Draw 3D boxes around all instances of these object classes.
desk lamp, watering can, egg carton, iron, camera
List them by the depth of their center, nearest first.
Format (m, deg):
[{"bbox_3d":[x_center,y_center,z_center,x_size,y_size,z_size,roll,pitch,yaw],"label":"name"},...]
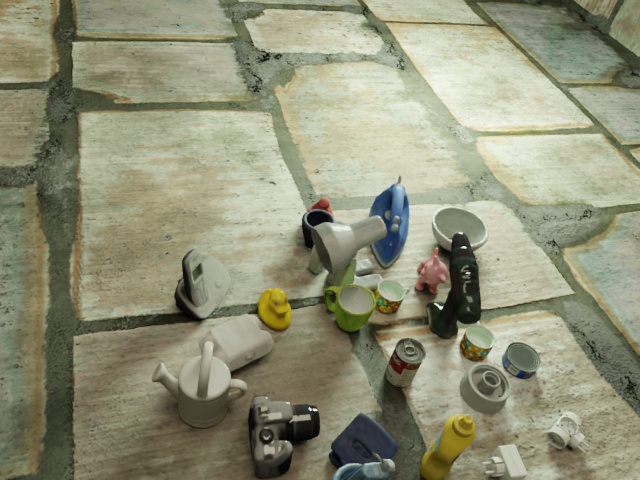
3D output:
[{"bbox_3d":[-0.231,0.274,1.103,0.173,0.194,0.100,-9,48,-21],"label":"watering can"},{"bbox_3d":[-0.067,0.370,1.115,0.137,0.101,0.143,-1,46,-14],"label":"camera"},{"bbox_3d":[-0.181,0.229,1.251,0.151,0.069,0.107,-23,55,-32],"label":"egg carton"},{"bbox_3d":[0.073,0.035,1.405,0.204,0.213,0.117,-13,50,-24],"label":"desk lamp"},{"bbox_3d":[0.202,-0.057,1.581,0.118,0.141,0.258,12,44,-2],"label":"iron"}]

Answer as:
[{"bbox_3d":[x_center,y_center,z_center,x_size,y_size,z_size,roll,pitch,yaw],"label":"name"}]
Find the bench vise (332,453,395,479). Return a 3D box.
[{"bbox_3d":[0.045,0.450,0.975,0.208,0.220,0.121,-20,53,-29],"label":"bench vise"}]

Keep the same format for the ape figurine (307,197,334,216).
[{"bbox_3d":[0.004,-0.080,1.592,0.077,0.092,0.076,23,45,10],"label":"ape figurine"}]

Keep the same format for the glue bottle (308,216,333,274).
[{"bbox_3d":[0.013,0.005,1.449,0.037,0.173,0.078,34,48,20],"label":"glue bottle"}]

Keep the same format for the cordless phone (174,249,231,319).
[{"bbox_3d":[-0.265,0.076,1.301,0.094,0.185,0.148,21,45,8],"label":"cordless phone"}]

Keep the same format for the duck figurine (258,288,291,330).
[{"bbox_3d":[-0.103,0.148,1.340,0.078,0.086,0.104,-13,50,-24],"label":"duck figurine"}]

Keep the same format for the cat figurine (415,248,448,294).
[{"bbox_3d":[0.295,0.076,1.486,0.067,0.118,0.128,14,44,1],"label":"cat figurine"}]

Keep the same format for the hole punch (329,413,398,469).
[{"bbox_3d":[0.084,0.413,1.115,0.108,0.091,0.101,39,49,24],"label":"hole punch"}]

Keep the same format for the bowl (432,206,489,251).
[{"bbox_3d":[0.390,-0.015,1.633,0.167,0.075,0.167,7,44,-7],"label":"bowl"}]

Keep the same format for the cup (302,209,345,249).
[{"bbox_3d":[0.004,-0.020,1.529,0.118,0.095,0.091,4,45,-9],"label":"cup"}]

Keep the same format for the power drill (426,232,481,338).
[{"bbox_3d":[0.324,0.126,1.379,0.075,0.208,0.229,6,44,-8],"label":"power drill"}]
